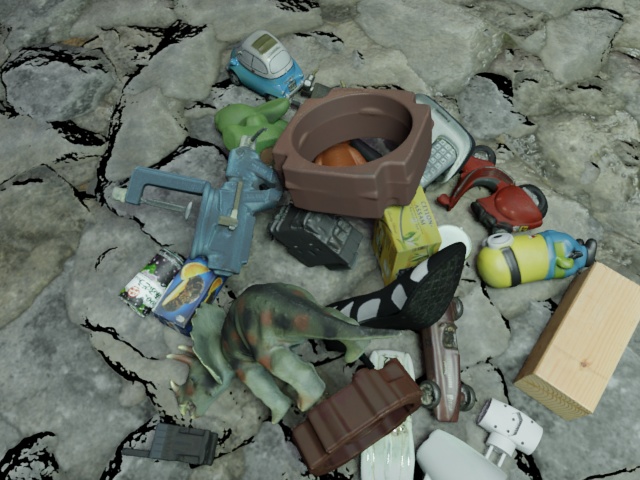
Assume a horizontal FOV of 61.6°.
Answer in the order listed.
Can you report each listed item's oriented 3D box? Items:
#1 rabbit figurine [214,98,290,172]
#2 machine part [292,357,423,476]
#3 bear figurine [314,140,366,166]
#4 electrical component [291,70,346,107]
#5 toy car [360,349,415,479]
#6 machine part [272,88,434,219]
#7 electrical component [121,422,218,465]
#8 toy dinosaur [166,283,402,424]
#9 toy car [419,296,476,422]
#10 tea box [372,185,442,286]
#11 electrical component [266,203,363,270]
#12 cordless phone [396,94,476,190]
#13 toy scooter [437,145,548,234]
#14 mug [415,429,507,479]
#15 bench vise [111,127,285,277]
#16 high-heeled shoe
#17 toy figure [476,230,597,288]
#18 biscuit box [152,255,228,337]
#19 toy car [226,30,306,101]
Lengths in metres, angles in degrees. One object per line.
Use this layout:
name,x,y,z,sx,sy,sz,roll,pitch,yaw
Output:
rabbit figurine,-0.119,-0.196,0.951,0.159,0.121,0.170,-28,52,-16
machine part,0.047,0.220,0.664,0.179,0.179,0.056,-30,61,-13
bear figurine,0.031,-0.150,0.907,0.120,0.132,0.196,-9,79,-1
electrical component,0.006,-0.269,1.010,0.102,0.045,0.078,25,67,-4
toy car,0.096,0.256,0.761,0.074,0.056,0.202,4,64,3
machine part,0.050,-0.128,0.770,0.202,0.087,0.201,8,49,23
electrical component,-0.207,0.282,0.746,0.119,0.074,0.048,6,65,7
toy dinosaur,-0.069,0.123,0.699,0.192,0.404,0.131,43,44,-2
toy car,0.181,0.161,0.790,0.089,0.053,0.202,18,57,-33
tea box,0.127,0.004,0.818,0.068,0.169,0.098,-14,67,-6
electrical component,-0.002,-0.003,0.842,0.134,0.115,0.058,39,66,-25
cordless phone,0.150,-0.138,0.900,0.184,0.088,0.147,-40,68,1
toy scooter,0.279,-0.070,0.904,0.135,0.075,0.184,-32,65,-14
mug,0.175,0.319,0.723,0.109,0.080,0.107,-41,61,-15
bench vise,-0.178,-0.066,0.798,0.241,0.129,0.223,11,90,-12
high-heeled shoe,0.098,0.076,0.786,0.248,0.086,0.145,-51,40,8
toy figure,0.341,0.030,0.853,0.180,0.082,0.089,0,63,-2
biscuit box,-0.182,0.050,0.860,0.059,0.062,0.202,25,68,10
toy car,-0.107,-0.338,1.022,0.162,0.102,0.109,40,72,20
